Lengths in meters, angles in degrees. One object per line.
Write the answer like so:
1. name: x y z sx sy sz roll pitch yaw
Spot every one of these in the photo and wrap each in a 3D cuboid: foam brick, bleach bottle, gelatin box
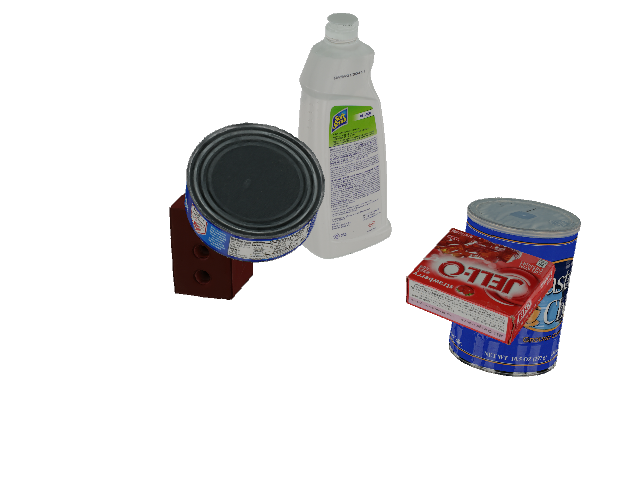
1. foam brick: -0.088 0.001 0.874 0.053 0.078 0.051 6 23 17
2. bleach bottle: 0.026 -0.107 1.074 0.102 0.251 0.068 -21 40 -29
3. gelatin box: 0.120 0.032 0.798 0.089 0.030 0.073 21 43 27

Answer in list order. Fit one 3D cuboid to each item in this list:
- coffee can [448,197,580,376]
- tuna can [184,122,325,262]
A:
1. coffee can: 0.179 0.041 0.992 0.103 0.140 0.103 5 18 -2
2. tuna can: -0.042 -0.030 0.667 0.086 0.086 0.034 0 -31 -11
